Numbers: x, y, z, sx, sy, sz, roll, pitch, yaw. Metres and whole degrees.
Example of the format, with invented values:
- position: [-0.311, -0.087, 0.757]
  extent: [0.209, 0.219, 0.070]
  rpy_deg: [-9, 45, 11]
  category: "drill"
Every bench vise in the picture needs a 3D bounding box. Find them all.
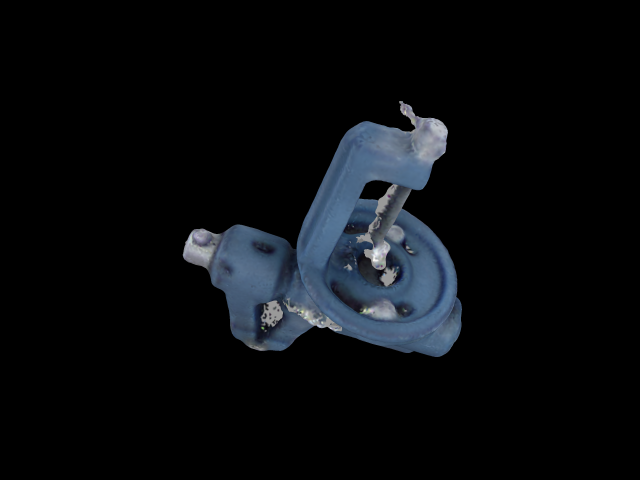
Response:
- position: [0.005, 0.010, 0.392]
  extent: [0.207, 0.220, 0.121]
  rpy_deg: [-6, 49, -5]
  category: "bench vise"
